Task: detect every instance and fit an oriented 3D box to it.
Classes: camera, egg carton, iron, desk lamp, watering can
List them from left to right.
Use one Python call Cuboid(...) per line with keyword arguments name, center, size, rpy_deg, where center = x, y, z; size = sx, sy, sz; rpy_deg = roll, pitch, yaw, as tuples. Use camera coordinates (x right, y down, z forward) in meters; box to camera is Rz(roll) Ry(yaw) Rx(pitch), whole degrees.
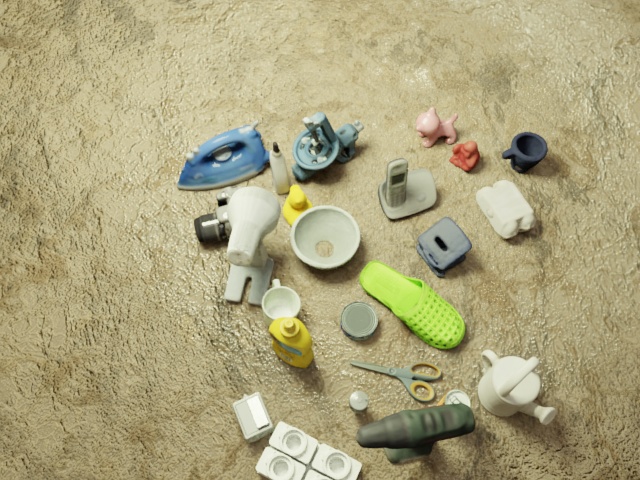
Cuboid(name="iron", center=(-0.255, -0.217, 1.454), size=(0.258, 0.141, 0.118), rpy_deg=(-25, 65, -13))
Cuboid(name="camera", center=(-0.237, -0.055, 1.392), size=(0.137, 0.101, 0.143), rpy_deg=(-12, 63, -6))
Cuboid(name="desk lamp", center=(-0.157, 0.015, 1.291), size=(0.118, 0.213, 0.203), rpy_deg=(7, 62, 4))
Cuboid(name="egg carton", center=(0.459, -0.076, 1.422), size=(0.107, 0.069, 0.150), rpy_deg=(-22, 64, -11))
Cuboid(name="watering can", center=(0.398, 0.293, 1.158), size=(0.172, 0.194, 0.101), rpy_deg=(28, 66, 14))

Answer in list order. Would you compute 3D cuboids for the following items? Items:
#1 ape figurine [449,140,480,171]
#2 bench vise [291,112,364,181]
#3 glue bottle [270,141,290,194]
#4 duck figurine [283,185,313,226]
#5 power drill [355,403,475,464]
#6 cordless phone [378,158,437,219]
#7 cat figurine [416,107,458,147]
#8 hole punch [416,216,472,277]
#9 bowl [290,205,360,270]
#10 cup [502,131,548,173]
Cuboid(name="ape figurine", center=(0.383, -0.226, 1.488), size=(0.076, 0.092, 0.078), rpy_deg=(-7, 62, -3))
Cuboid(name="bench vise", center=(0.011, -0.265, 1.435), size=(0.121, 0.220, 0.208), rpy_deg=(34, 67, 17))
Cuboid(name="glue bottle", center=(-0.105, -0.189, 1.421), size=(0.037, 0.173, 0.078), rpy_deg=(-16, 63, -8))
Cuboid(name="duck figurine", center=(-0.055, -0.087, 1.417), size=(0.077, 0.086, 0.104), rpy_deg=(-9, 63, -4))
Cuboid(name="power drill", center=(0.176, 0.375, 1.106), size=(0.229, 0.208, 0.075), rpy_deg=(-12, 63, -6))
Cuboid(name="cordless phone", center=(0.217, -0.140, 1.390), size=(0.148, 0.185, 0.094), rpy_deg=(-20, 64, -10))
Cuboid(name="cat figurine", center=(0.305, -0.305, 1.515), size=(0.128, 0.118, 0.067), rpy_deg=(-13, 63, -7))
Cuboid(name="hole punch", center=(0.293, 0.016, 1.361), size=(0.101, 0.091, 0.108), rpy_deg=(-29, 66, -14))
Cuboid(name="bowl", center=(0.013, 0.005, 1.375), size=(0.167, 0.075, 0.167), rpy_deg=(0, 62, 0))
Cuboid(name="cup", center=(0.517, -0.214, 1.480), size=(0.118, 0.095, 0.091), rpy_deg=(-17, 63, -9))
